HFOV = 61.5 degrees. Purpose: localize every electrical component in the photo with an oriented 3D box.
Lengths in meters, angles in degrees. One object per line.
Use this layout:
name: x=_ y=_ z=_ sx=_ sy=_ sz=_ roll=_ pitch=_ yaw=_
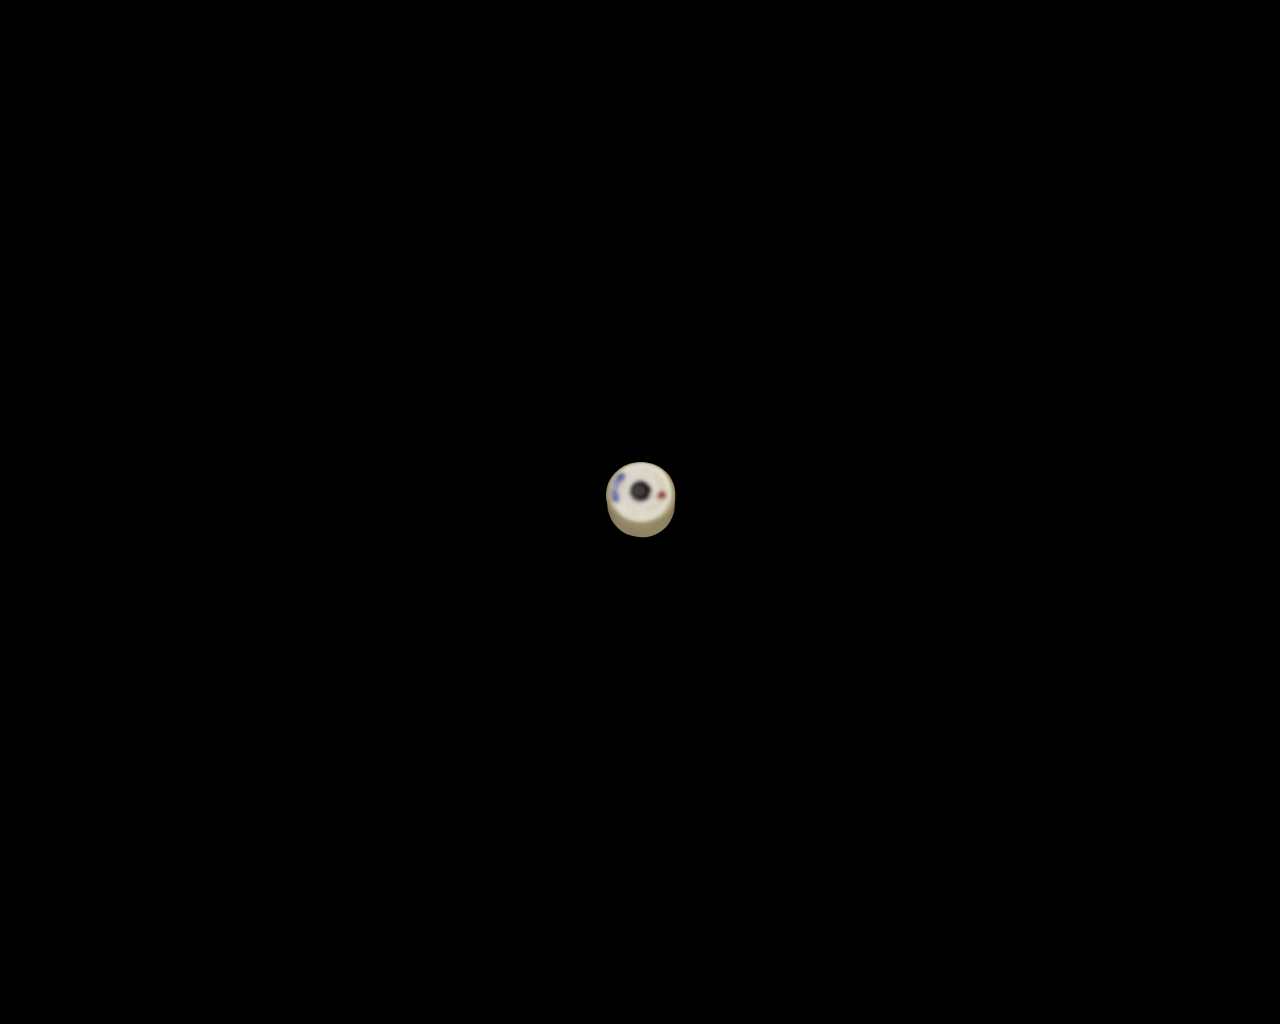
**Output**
electrical component: x=0.001 y=-0.003 z=0.650 sx=0.040 sy=0.040 sz=0.078 roll=0 pitch=-16 yaw=0
